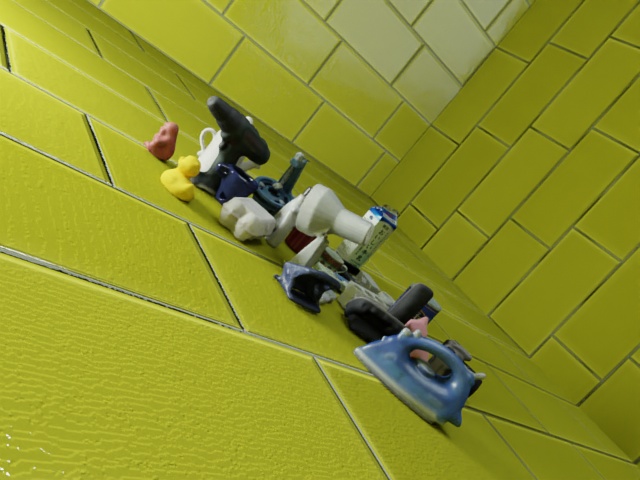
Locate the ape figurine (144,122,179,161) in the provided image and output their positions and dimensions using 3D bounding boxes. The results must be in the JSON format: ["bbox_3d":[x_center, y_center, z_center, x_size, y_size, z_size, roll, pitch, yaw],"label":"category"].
[{"bbox_3d":[-0.371,-0.242,1.366,0.076,0.092,0.078,40,11,-1],"label":"ape figurine"}]

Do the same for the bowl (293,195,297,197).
[{"bbox_3d":[-0.046,-0.058,1.742,0.168,0.074,0.167,38,12,-9],"label":"bowl"}]

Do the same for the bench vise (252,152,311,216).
[{"bbox_3d":[-0.108,-0.146,1.513,0.122,0.219,0.207,38,12,-10],"label":"bench vise"}]

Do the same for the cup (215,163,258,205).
[{"bbox_3d":[-0.222,-0.130,1.404,0.118,0.095,0.091,31,14,-38],"label":"cup"}]

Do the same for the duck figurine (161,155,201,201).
[{"bbox_3d":[-0.292,-0.142,1.251,0.078,0.086,0.104,28,17,-47],"label":"duck figurine"}]

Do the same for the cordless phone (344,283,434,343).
[{"bbox_3d":[0.159,0.152,1.322,0.148,0.185,0.094,36,12,-17],"label":"cordless phone"}]

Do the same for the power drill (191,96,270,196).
[{"bbox_3d":[-0.238,-0.220,1.410,0.231,0.208,0.075,27,17,-48],"label":"power drill"}]

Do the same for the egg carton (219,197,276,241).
[{"bbox_3d":[-0.167,-0.046,1.329,0.107,0.069,0.150,42,12,8],"label":"egg carton"}]

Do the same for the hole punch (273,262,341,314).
[{"bbox_3d":[-0.027,0.086,1.220,0.109,0.091,0.100,30,15,-40],"label":"hole punch"}]

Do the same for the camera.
[{"bbox_3d":[0.347,0.330,1.456,0.136,0.100,0.143,43,12,13],"label":"camera"}]

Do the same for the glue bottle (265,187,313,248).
[{"bbox_3d":[-0.075,-0.064,1.427,0.037,0.173,0.078,33,13,-30],"label":"glue bottle"}]

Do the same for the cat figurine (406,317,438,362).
[{"bbox_3d":[0.234,0.242,1.387,0.128,0.117,0.067,34,13,-27],"label":"cat figurine"}]

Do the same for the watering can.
[{"bbox_3d":[-0.237,-0.250,1.561,0.174,0.194,0.100,30,15,-40],"label":"watering can"}]

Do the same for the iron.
[{"bbox_3d":[0.211,0.261,1.182,0.258,0.141,0.118,39,11,-6],"label":"iron"}]

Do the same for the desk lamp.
[{"bbox_3d":[0.012,0.005,1.341,0.203,0.213,0.118,42,12,12],"label":"desk lamp"}]
